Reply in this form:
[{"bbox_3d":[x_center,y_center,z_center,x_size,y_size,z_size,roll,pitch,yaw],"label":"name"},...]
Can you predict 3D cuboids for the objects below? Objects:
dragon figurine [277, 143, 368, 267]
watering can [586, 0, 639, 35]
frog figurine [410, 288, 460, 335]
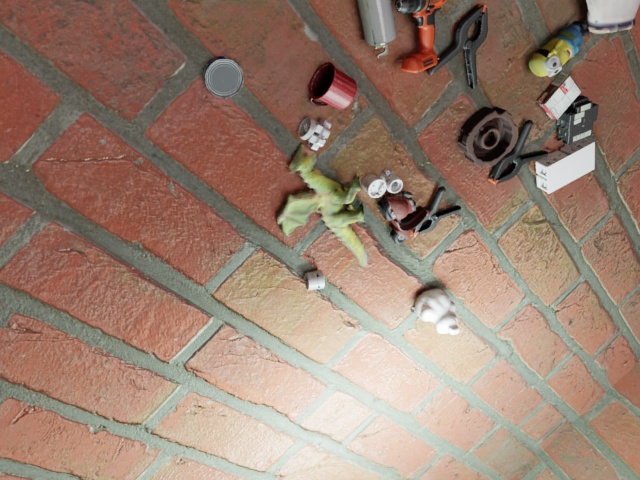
[{"bbox_3d":[0.004,-0.070,1.394,0.243,0.125,0.401,-8,121,-1],"label":"dragon figurine"},{"bbox_3d":[0.769,-0.668,1.388,0.349,0.106,0.219,-16,125,-17],"label":"watering can"},{"bbox_3d":[0.392,0.240,1.700,0.137,0.162,0.120,3,116,-27],"label":"frog figurine"}]
